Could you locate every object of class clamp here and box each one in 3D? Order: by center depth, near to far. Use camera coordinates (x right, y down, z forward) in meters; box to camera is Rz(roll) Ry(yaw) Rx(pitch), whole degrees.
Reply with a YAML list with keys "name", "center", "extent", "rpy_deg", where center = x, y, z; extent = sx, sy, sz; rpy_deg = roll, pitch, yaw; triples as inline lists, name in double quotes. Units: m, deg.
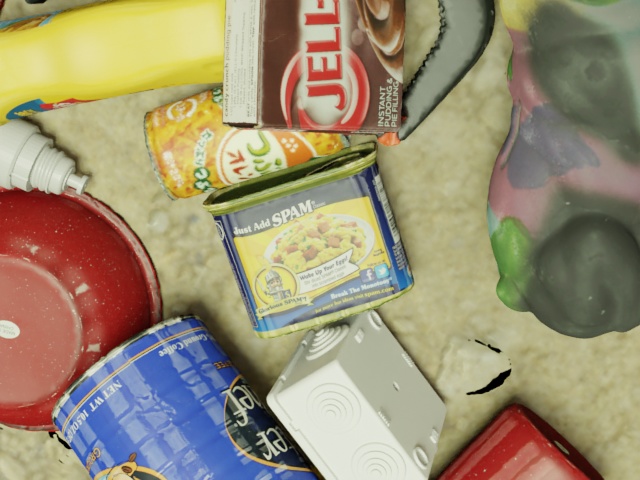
- name: "clamp"
  center: [0.042, -0.159, 0.576]
  extent: [0.164, 0.036, 0.210]
  rpy_deg: [15, 100, 1]

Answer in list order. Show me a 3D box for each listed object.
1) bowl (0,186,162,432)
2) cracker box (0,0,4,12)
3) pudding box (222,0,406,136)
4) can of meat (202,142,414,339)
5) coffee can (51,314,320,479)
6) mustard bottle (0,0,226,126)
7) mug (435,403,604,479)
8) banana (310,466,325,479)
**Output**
- name: "bowl"
  center: [-0.177, 0.047, 0.629]
  extent: [0.162, 0.055, 0.162]
  rpy_deg: [1, 102, 3]
- name: "cracker box"
  center: [-0.224, -0.244, 0.559]
  extent: [0.164, 0.072, 0.214]
  rpy_deg: [22, 104, 0]
- name: "pudding box"
  center: [-0.002, -0.109, 0.525]
  extent: [0.089, 0.039, 0.113]
  rpy_deg: [-3, 96, -39]
- name: "can of meat"
  center: [-0.004, 0.001, 0.605]
  extent: [0.102, 0.057, 0.084]
  rpy_deg: [-17, 103, 8]
- name: "coffee can"
  center: [-0.067, 0.127, 0.591]
  extent: [0.103, 0.102, 0.140]
  rpy_deg: [-42, 74, 11]
- name: "mustard bottle"
  center: [-0.131, -0.099, 0.572]
  extent: [0.191, 0.096, 0.058]
  rpy_deg: [-10, 104, 6]
- name: "mug"
  center: [0.122, 0.157, 0.612]
  extent: [0.117, 0.093, 0.081]
  rpy_deg: [43, 97, 8]
- name: "banana"
  center: [0.010, 0.172, 0.655]
  extent: [0.198, 0.037, 0.070]
  rpy_deg: [6, 122, 4]
